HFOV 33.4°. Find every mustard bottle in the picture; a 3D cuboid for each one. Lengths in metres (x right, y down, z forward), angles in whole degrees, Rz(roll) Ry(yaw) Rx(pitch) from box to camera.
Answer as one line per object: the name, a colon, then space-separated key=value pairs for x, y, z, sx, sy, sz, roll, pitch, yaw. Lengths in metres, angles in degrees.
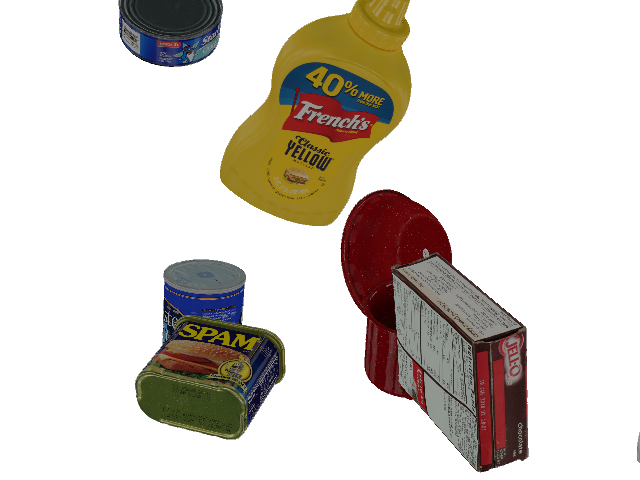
mustard bottle: x=0.008 y=-0.098 z=0.745 sx=0.096 sy=0.192 sz=0.058 roll=24 pitch=38 yaw=-13

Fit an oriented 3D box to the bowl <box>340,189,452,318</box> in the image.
bowl: x=0.099 y=0.019 z=1.213 sx=0.161 sy=0.162 sz=0.055 roll=0 pitch=-6 yaw=-42

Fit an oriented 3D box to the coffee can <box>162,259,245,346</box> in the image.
coffee can: x=-0.149 y=0.107 z=1.352 sx=0.103 sy=0.140 sz=0.103 roll=4 pitch=19 yaw=-2

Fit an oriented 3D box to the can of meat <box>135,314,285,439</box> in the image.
can of meat: x=-0.091 y=0.112 z=0.880 sx=0.102 sy=0.057 sz=0.083 roll=10 pitch=31 yaw=16

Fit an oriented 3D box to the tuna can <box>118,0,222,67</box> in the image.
tuna can: x=-0.125 y=-0.184 z=0.891 sx=0.086 sy=0.086 sz=0.034 roll=0 pitch=-40 yaw=-11

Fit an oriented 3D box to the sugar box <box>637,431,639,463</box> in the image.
sugar box: x=0.301 y=0.150 z=0.718 sx=0.048 sy=0.093 sz=0.176 roll=-15 pitch=30 yaw=-37

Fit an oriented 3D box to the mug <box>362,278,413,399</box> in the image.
mug: x=0.084 y=0.100 z=0.993 sx=0.093 sy=0.081 sz=0.117 roll=1 pitch=33 yaw=-2

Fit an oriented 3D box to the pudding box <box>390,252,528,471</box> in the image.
pudding box: x=0.083 y=0.071 z=0.645 sx=0.039 sy=0.090 sz=0.114 roll=-14 pitch=27 yaw=-19
